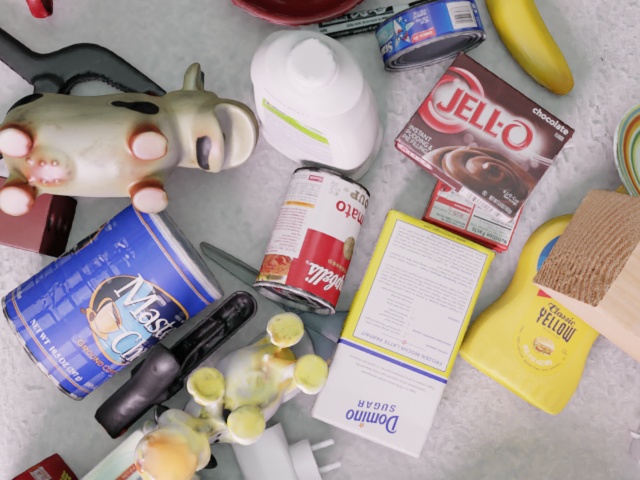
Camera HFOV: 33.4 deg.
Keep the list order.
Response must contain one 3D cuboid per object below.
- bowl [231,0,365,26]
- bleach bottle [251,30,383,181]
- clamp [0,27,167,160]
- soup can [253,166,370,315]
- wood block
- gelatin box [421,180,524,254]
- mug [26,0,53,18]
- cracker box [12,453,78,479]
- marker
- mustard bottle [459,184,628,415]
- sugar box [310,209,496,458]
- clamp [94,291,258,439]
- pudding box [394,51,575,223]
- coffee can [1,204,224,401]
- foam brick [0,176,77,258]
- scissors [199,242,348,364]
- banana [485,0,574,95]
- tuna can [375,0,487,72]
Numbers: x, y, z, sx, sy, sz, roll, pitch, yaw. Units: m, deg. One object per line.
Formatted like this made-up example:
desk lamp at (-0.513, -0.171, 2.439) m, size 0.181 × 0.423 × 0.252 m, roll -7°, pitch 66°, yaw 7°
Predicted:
bowl at (-0.018, -0.250, 0.878) m, size 0.162 × 0.055 × 0.162 m, roll 0°, pitch 87°, yaw 0°
bleach bottle at (0.002, -0.098, 0.772) m, size 0.102 × 0.251 × 0.068 m, roll 27°, pitch 87°, yaw 1°
clamp at (-0.229, -0.107, 0.878) m, size 0.210 × 0.036 × 0.164 m, roll 9°, pitch 86°, yaw -2°
soup can at (-0.006, 0.001, 0.850) m, size 0.068 × 0.068 × 0.102 m, roll 18°, pitch 76°, yaw 1°
wood block at (0.277, 0.057, 0.809) m, size 0.206 × 0.091 × 0.090 m, roll 35°, pitch 86°, yaw -21°
gelatin box at (0.133, -0.042, 0.880) m, size 0.073 × 0.030 × 0.089 m, roll 21°, pitch 85°, yaw 1°
mug at (-0.233, -0.239, 0.864) m, size 0.093 × 0.081 × 0.117 m, roll -3°, pitch 87°, yaw -1°
cracker box at (-0.173, 0.272, 0.796) m, size 0.072 × 0.164 × 0.214 m, roll -40°, pitch 88°, yaw -4°
marker at (0.043, -0.184, 0.893) m, size 0.121 × 0.020 × 0.020 m, roll -12°, pitch 87°, yaw -1°
mustard bottle at (0.201, 0.038, 0.862) m, size 0.096 × 0.058 × 0.191 m, roll 34°, pitch 87°, yaw -5°
sugar box at (0.065, 0.074, 0.851) m, size 0.093 × 0.048 × 0.176 m, roll 22°, pitch 85°, yaw 0°
clamp at (-0.128, 0.108, 0.821) m, size 0.172 × 0.120 × 0.039 m, roll -45°, pitch 78°, yaw 26°
pudding box at (0.129, -0.080, 0.847) m, size 0.113 × 0.039 × 0.090 m, roll 36°, pitch 84°, yaw 3°
coffee can at (-0.161, 0.044, 0.838) m, size 0.140 × 0.103 × 0.103 m, roll -36°, pitch 88°, yaw -2°
foam brick at (-0.233, -0.018, 0.854) m, size 0.051 × 0.078 × 0.053 m, roll 14°, pitch 87°, yaw 2°
scissors at (-0.018, 0.077, 0.879) m, size 0.202 × 0.016 × 0.096 m, roll 18°, pitch 84°, yaw 1°
banana at (0.167, -0.216, 0.886) m, size 0.069 × 0.037 × 0.198 m, roll -6°, pitch 87°, yaw 0°
tuna can at (0.088, -0.166, 0.859) m, size 0.086 × 0.086 × 0.034 m, roll -16°, pitch 86°, yaw -1°
